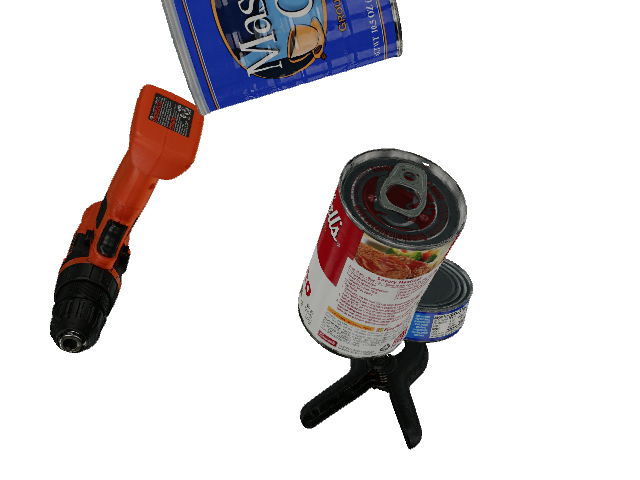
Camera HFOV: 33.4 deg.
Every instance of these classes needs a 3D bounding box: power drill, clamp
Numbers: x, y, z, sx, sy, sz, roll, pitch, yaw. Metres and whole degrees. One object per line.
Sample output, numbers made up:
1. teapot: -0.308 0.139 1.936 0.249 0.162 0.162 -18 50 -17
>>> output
1. power drill: -0.163 -0.020 0.870 0.057 0.188 0.184 25 31 -18
2. clamp: 0.069 0.137 1.059 0.120 0.039 0.171 19 48 23

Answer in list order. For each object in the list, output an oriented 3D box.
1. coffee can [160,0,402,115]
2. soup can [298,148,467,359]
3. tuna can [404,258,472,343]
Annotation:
1. coffee can: -0.028 -0.151 0.706 0.140 0.103 0.103 -17 0 -1
2. soup can: 0.031 0.010 0.576 0.068 0.068 0.102 0 -40 -17
3. tuna can: 0.074 0.043 0.837 0.086 0.034 0.086 6 31 -4
